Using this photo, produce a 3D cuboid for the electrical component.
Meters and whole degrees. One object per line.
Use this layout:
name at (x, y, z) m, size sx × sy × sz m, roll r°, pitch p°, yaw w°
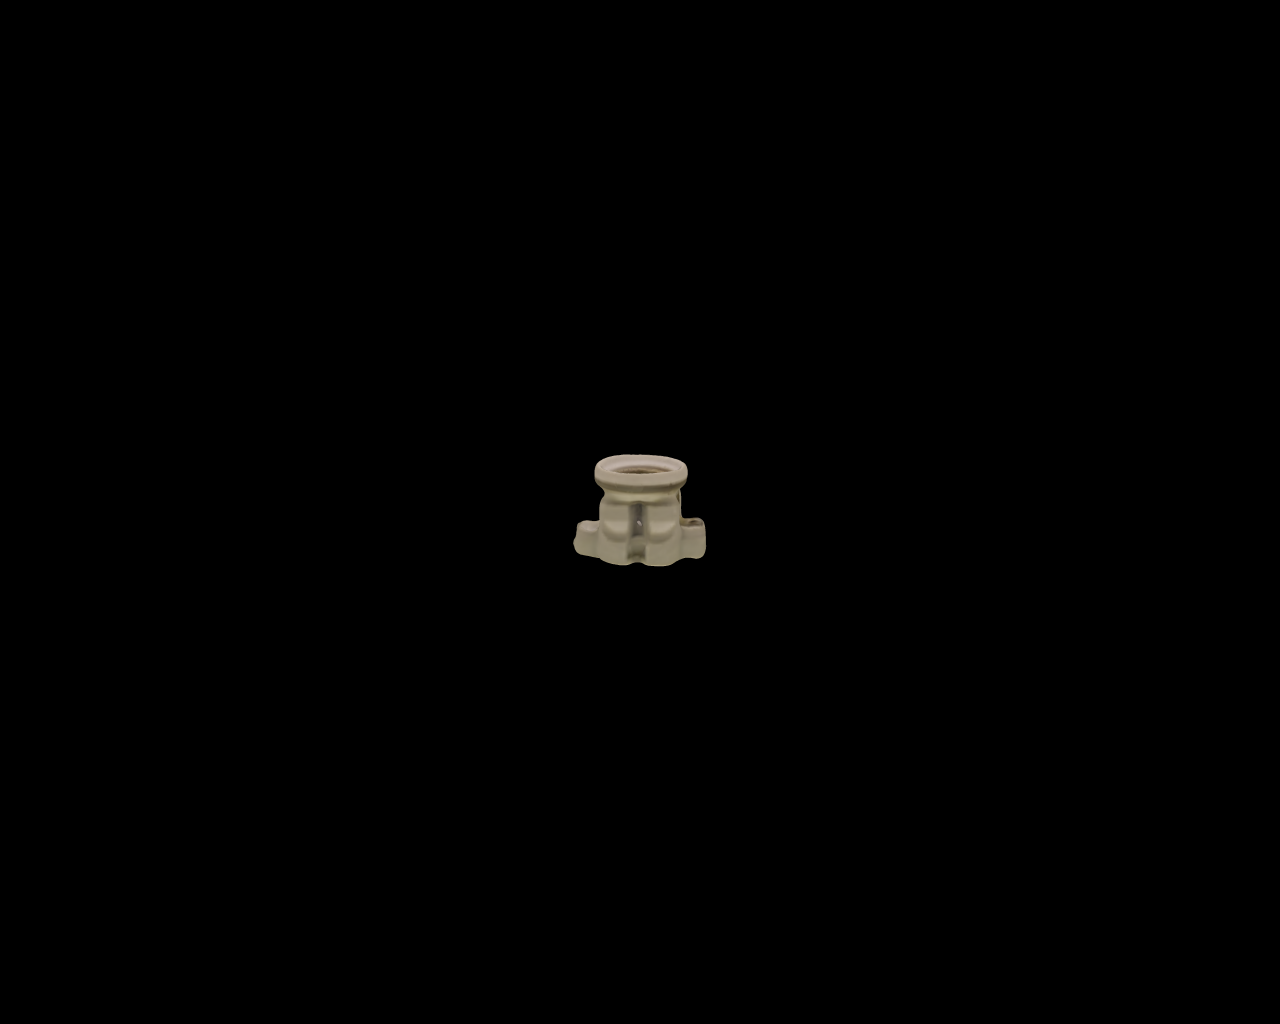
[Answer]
electrical component at (0.001, -0.003, 0.650) m, size 0.078 × 0.056 × 0.058 m, roll 1°, pitch 16°, yaw 5°
